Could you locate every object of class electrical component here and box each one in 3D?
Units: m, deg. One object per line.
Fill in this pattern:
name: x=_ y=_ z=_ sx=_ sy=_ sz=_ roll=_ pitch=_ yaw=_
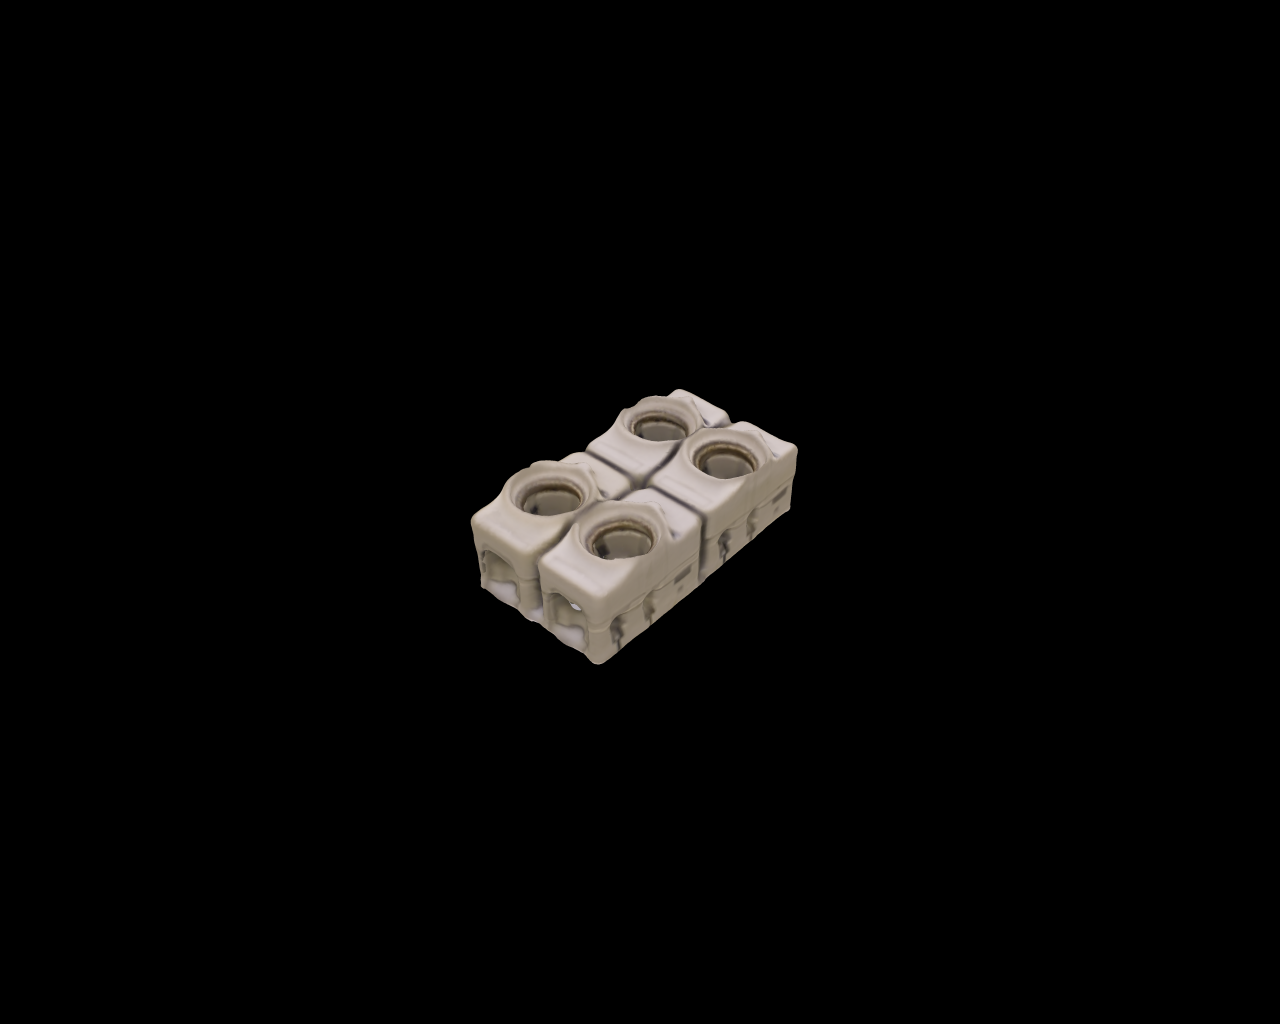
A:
electrical component: x=0.001 y=-0.003 z=0.650 sx=0.105 sy=0.060 sz=0.186 roll=31 pitch=49 yaw=31
